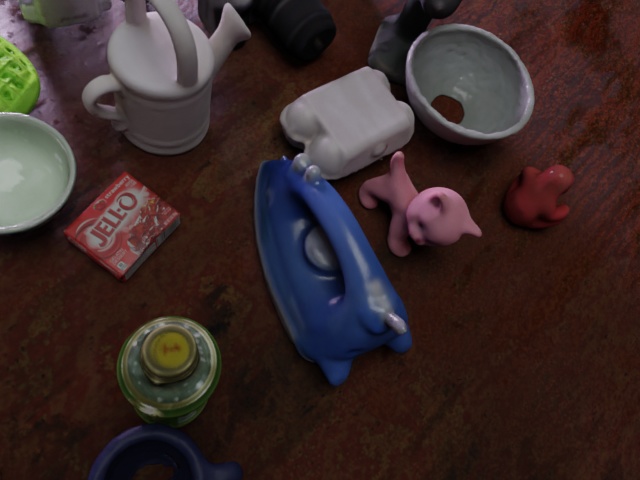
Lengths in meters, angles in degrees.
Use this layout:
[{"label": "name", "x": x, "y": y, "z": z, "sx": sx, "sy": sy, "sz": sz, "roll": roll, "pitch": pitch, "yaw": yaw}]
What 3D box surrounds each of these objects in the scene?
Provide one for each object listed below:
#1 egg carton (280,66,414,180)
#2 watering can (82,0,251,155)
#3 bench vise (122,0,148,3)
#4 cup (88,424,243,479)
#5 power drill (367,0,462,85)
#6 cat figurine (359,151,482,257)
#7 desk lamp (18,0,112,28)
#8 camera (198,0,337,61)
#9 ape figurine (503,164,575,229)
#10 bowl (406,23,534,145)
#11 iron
[{"label": "egg carton", "x": 0.034, "y": -0.133, "z": 0.664, "sx": 0.150, "sy": 0.069, "sz": 0.107, "roll": -31, "pitch": 80, "yaw": -23}, {"label": "watering can", "x": -0.150, "y": -0.178, "z": 0.564, "sx": 0.101, "sy": 0.194, "sz": 0.173, "roll": 33, "pitch": 65, "yaw": 0}, {"label": "bench vise", "x": -0.147, "y": -0.376, "z": 0.628, "sx": 0.121, "sy": 0.219, "sz": 0.208, "roll": 40, "pitch": 65, "yaw": 3}, {"label": "cup", "x": -0.126, "y": 0.201, "z": 0.476, "sx": 0.118, "sy": 0.095, "sz": 0.091, "roll": -4, "pitch": 70, "yaw": -16}, {"label": "power drill", "x": 0.127, "y": -0.283, "z": 0.670, "sx": 0.075, "sy": 0.208, "sz": 0.230, "roll": 21, "pitch": 65, "yaw": -5}, {"label": "cat figurine", "x": 0.110, "y": -0.038, "z": 0.620, "sx": 0.067, "sy": 0.117, "sz": 0.128, "roll": -28, "pitch": 78, "yaw": -22}, {"label": "desk lamp", "x": -0.276, "y": -0.313, "z": 0.572, "sx": 0.118, "sy": 0.213, "sz": 0.203, "roll": -18, "pitch": 74, "yaw": -20}, {"label": "camera", "x": -0.053, "y": -0.283, "z": 0.682, "sx": 0.143, "sy": 0.100, "sz": 0.137, "roll": -33, "pitch": 80, "yaw": -24}, {"label": "ape figurine", "x": 0.267, "y": -0.057, "z": 0.683, "sx": 0.076, "sy": 0.092, "sz": 0.078, "roll": -14, "pitch": 73, "yaw": -19}, {"label": "bowl", "x": 0.176, "y": -0.181, "z": 0.717, "sx": 0.168, "sy": 0.074, "sz": 0.167, "roll": 5, "pitch": 68, "yaw": -13}, {"label": "iron", "x": 0.005, "y": 0.002, "z": 0.563, "sx": 0.119, "sy": 0.141, "sz": 0.258, "roll": -22, "pitch": 76, "yaw": -21}]
